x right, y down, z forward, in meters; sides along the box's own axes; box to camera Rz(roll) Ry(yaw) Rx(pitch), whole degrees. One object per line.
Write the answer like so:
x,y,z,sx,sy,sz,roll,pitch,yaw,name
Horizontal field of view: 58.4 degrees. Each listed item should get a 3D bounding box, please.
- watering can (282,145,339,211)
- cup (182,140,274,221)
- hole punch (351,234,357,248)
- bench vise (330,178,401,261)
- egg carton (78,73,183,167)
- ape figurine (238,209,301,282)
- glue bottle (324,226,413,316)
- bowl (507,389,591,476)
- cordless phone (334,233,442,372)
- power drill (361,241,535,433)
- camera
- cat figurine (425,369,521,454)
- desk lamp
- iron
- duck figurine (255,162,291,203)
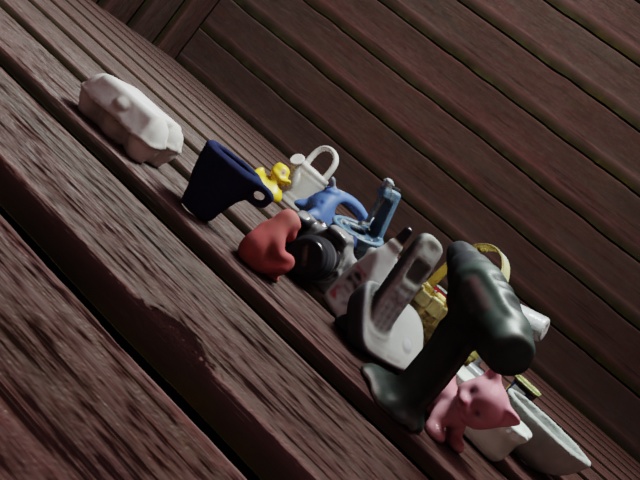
-0.028,-0.174,1.555,0.101,0.194,0.173,42,7,12,watering can
-0.131,-0.065,0.779,0.118,0.095,0.091,39,7,-11,cup
0.010,0.004,1.094,0.101,0.091,0.108,40,7,-6,hole punch
0.109,-0.022,1.242,0.121,0.219,0.208,45,9,33,bench vise
-0.269,-0.172,0.818,0.150,0.069,0.107,41,7,7,egg carton
-0.060,0.000,0.763,0.076,0.092,0.077,34,9,-39,ape figurine
0.080,0.047,0.870,0.037,0.173,0.078,34,9,-38,glue bottle
0.359,0.334,0.958,0.167,0.074,0.167,40,7,-6,bowl
0.126,0.089,0.808,0.148,0.185,0.094,34,10,-42,cordless phone
0.148,0.113,0.682,0.076,0.208,0.229,37,8,-21,power drill
-0.010,0.011,0.914,0.143,0.100,0.137,42,8,14,camera
0.183,0.197,0.714,0.067,0.117,0.127,36,8,-27,cat figurine
0.405,0.221,1.315,0.202,0.213,0.118,45,9,32,desk lamp
0.064,-0.043,1.441,0.259,0.141,0.118,35,9,-34,iron
-0.115,-0.154,1.419,0.104,0.086,0.078,44,8,26,duck figurine
